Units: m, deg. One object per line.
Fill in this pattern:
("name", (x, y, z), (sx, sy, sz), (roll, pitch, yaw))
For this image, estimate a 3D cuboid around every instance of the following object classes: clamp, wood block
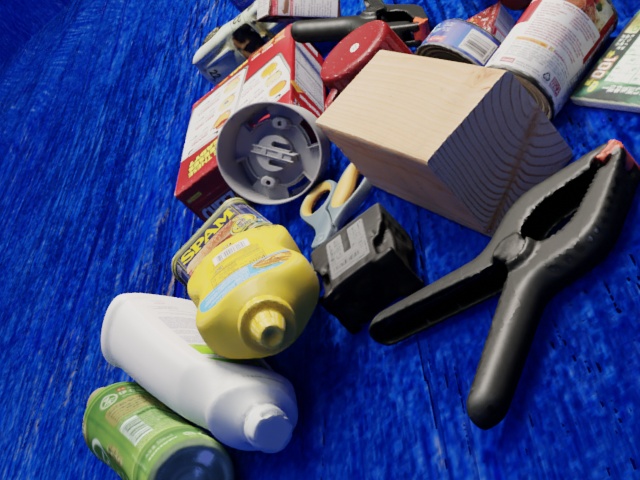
("clamp", (0.063, -0.239, 1.152), (0.172, 0.039, 0.120), (18, 49, 40))
("clamp", (0.133, 0.023, 0.686), (0.210, 0.036, 0.165), (-44, 26, 3))
("wood block", (0.090, -0.082, 0.846), (0.091, 0.090, 0.206), (-48, 26, -6))

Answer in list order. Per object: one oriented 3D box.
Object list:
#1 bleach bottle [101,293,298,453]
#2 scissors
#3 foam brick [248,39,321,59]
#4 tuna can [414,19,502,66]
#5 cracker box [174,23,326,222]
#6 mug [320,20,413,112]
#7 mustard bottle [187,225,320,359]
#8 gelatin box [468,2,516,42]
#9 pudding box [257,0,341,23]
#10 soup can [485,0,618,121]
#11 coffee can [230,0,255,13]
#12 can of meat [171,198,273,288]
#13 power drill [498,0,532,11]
("bleach bottle", (-0.091, 0.105, 0.827), (0.251, 0.102, 0.068), (26, 106, 63))
("scissors", (-0.006, 0.001, 0.951), (0.096, 0.016, 0.201), (-14, 38, 50))
("foam brick", (-0.045, -0.212, 1.287), (0.078, 0.053, 0.051), (-30, 29, 25))
("tuna can", (0.123, -0.144, 0.894), (0.033, 0.086, 0.086), (-52, 26, -17))
("cracker box", (-0.071, -0.127, 1.177), (0.164, 0.072, 0.213), (-36, 28, 21))
("mug", (0.047, -0.145, 1.013), (0.117, 0.081, 0.093), (-51, 26, -12))
("mustard bottle", (-0.048, 0.043, 0.800), (0.096, 0.058, 0.192), (-31, 16, -2))
("gelatin box", (0.136, -0.170, 0.978), (0.073, 0.030, 0.089), (-24, 32, 38))
("pudding box", (-0.027, -0.285, 1.304), (0.113, 0.090, 0.039), (-149, 59, -79))
("soup can", (0.179, -0.148, 0.837), (0.102, 0.068, 0.069), (-54, 27, -17))
("coffee can", (-0.084, -0.359, 1.463), (0.103, 0.140, 0.103), (-35, 27, 21))
("can of meat", (-0.081, 0.018, 0.993), (0.102, 0.057, 0.084), (-47, 27, -4))
("power drill", (0.185, -0.271, 0.901), (0.057, 0.184, 0.188), (-62, 21, -17))
